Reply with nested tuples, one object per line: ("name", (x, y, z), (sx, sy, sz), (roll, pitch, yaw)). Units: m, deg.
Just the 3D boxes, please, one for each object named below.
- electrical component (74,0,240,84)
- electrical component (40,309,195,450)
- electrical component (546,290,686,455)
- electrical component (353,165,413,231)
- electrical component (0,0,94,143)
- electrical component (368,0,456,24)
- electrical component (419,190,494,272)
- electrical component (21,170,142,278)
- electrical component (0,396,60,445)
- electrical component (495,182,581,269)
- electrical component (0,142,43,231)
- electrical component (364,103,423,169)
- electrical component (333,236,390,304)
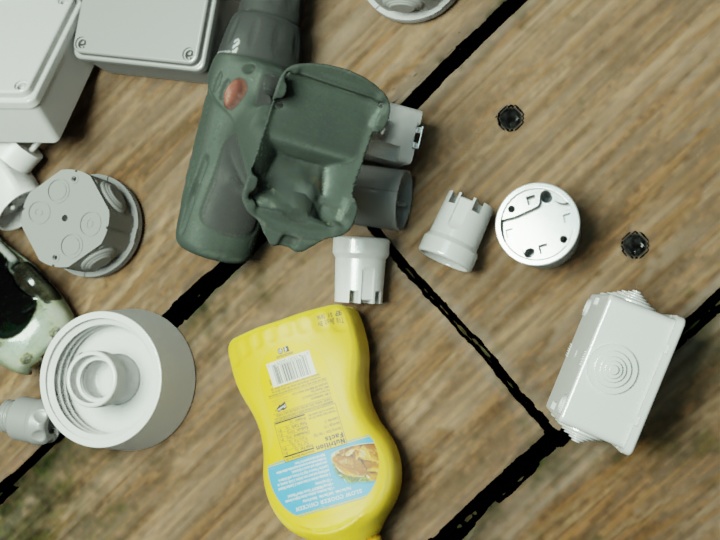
("electrical component", (-0.150, -0.202, 0.815), (0.109, 0.056, 0.108), (9, 87, 17))
("electrical component", (-0.183, 0.080, 0.793), (0.108, 0.060, 0.108), (-2, 84, 16))
("electrical component", (0.158, 0.061, 0.679), (0.048, 0.100, 0.099), (22, 91, 4))
("electrical component", (-0.007, -0.054, 0.765), (0.081, 0.043, 0.043), (9, 87, 16))
("electrical component", (-0.269, -0.154, 0.823), (0.109, 0.056, 0.108), (3, 56, 16))
("electrical component", (0.034, -0.221, 0.767), (0.080, 0.051, 0.080), (-2, 84, 16))
("electrical component", (0.068, -0.027, 0.744), (0.040, 0.040, 0.046), (23, 85, 17))
("electrical component", (-0.211, -0.036, 0.818), (0.080, 0.051, 0.080), (-2, 84, 16))
("electrical component", (-0.261, 0.113, 0.825), (0.061, 0.035, 0.035), (7, 86, 19))
("electrical component", (0.122, -0.028, 0.724), (0.055, 0.047, 0.055), (-2, 84, 16))
("electrical component", (-0.277, -0.085, 0.845), (0.079, 0.044, 0.077), (-47, 74, 7))
("electrical component", (0.008, -0.098, 0.751), (0.064, 0.081, 0.042), (12, 88, -12))
("electrical component", (0.000, 0.000, 0.761), (0.040, 0.040, 0.046), (3, 90, 16))
